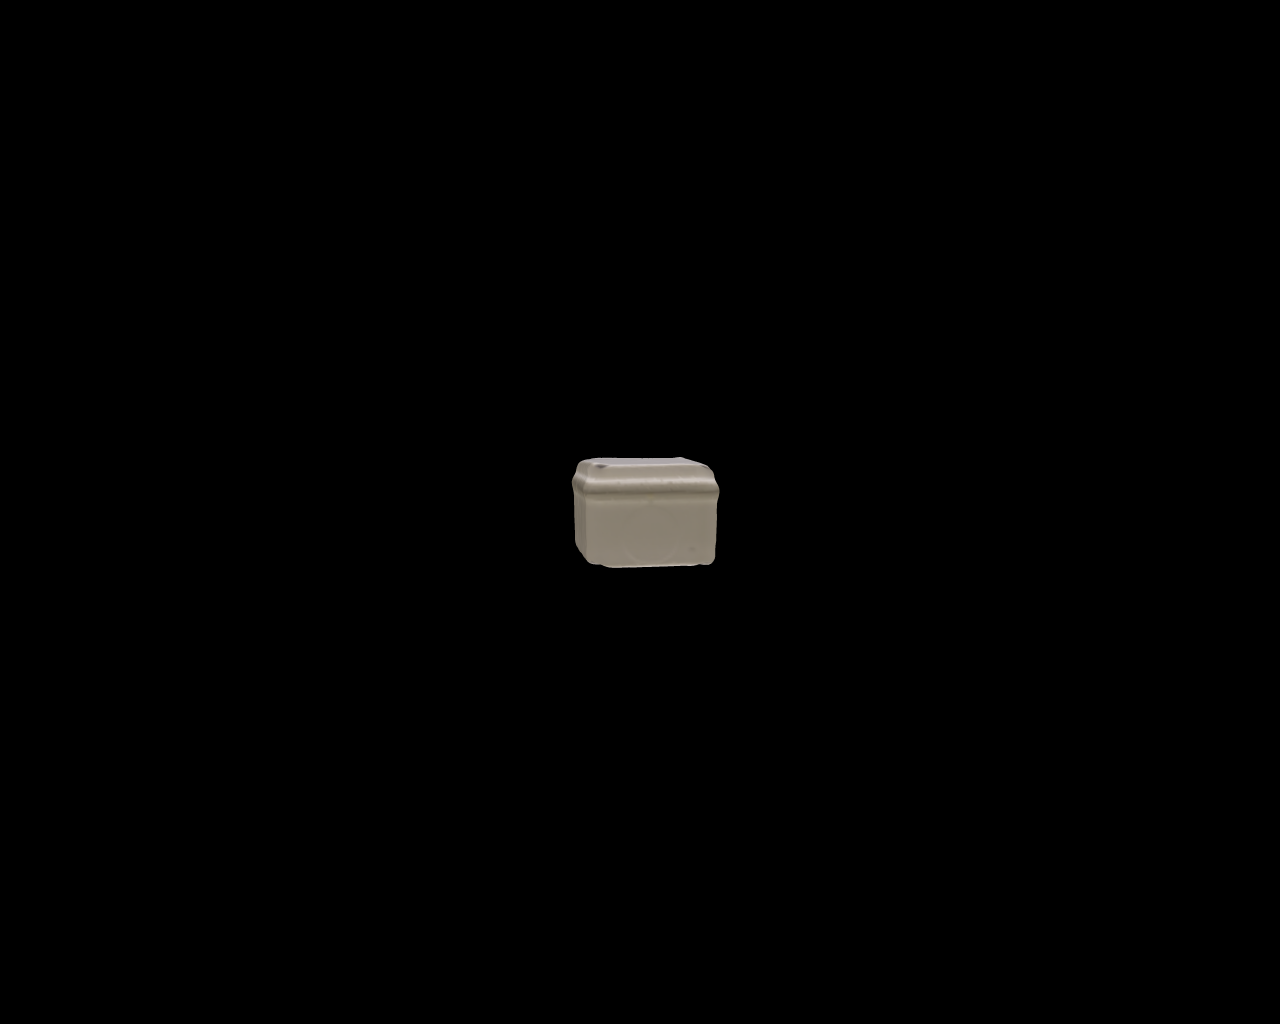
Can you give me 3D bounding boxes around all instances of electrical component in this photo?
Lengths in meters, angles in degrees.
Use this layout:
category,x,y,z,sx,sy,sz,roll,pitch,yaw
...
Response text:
category,x,y,z,sx,sy,sz,roll,pitch,yaw
electrical component,0.001,-0.003,0.650,0.078,0.057,0.113,-1,5,-7
